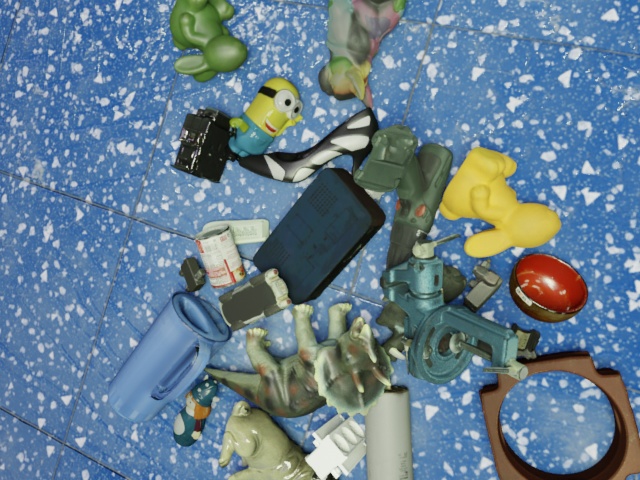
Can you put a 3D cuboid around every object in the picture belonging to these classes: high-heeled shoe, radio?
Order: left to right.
[{"bbox_3d":[-0.022,-0.176,0.962,0.249,0.086,0.145,8,106,3],"label":"high-heeled shoe"},{"bbox_3d":[-0.002,-0.003,0.933,0.131,0.073,0.229,47,114,16],"label":"radio"}]

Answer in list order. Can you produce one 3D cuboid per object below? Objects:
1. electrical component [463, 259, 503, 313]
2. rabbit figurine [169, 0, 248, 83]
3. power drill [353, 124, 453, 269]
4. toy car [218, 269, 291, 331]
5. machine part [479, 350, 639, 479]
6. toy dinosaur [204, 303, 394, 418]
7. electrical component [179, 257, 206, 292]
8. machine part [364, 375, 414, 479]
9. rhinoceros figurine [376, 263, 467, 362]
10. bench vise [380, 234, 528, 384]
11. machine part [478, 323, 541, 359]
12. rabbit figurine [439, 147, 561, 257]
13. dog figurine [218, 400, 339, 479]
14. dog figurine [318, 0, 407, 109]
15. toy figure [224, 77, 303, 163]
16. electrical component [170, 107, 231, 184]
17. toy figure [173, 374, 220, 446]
[{"bbox_3d":[0.254,0.073,0.849,0.078,0.102,0.045,-45,69,0],"label":"electrical component"},{"bbox_3d":[-0.220,-0.383,1.041,0.159,0.121,0.170,-47,70,16],"label":"rabbit figurine"},{"bbox_3d":[0.133,-0.067,0.845,0.086,0.207,0.232,19,79,39],"label":"power drill"},{"bbox_3d":[-0.117,0.107,0.951,0.202,0.056,0.073,-29,84,46],"label":"toy car"},{"bbox_3d":[0.353,0.274,0.799,0.202,0.087,0.201,-14,81,16],"label":"machine part"},{"bbox_3d":[-0.037,0.226,0.897,0.405,0.131,0.192,-34,56,30],"label":"toy dinosaur"},{"bbox_3d":[-0.247,0.065,1.037,0.094,0.021,0.063,-41,69,51],"label":"electrical component"},{"bbox_3d":[0.113,0.329,0.880,0.079,0.079,0.243,-4,82,19],"label":"machine part"},{"bbox_3d":[0.160,0.115,0.892,0.112,0.073,0.190,41,97,7],"label":"rhinoceros figurine"},{"bbox_3d":[0.188,0.115,0.754,0.241,0.129,0.223,23,110,56],"label":"bench vise"},{"bbox_3d":[0.272,0.160,0.849,0.139,0.084,0.039,-1,114,28],"label":"machine part"},{"bbox_3d":[0.280,-0.044,0.836,0.173,0.122,0.162,35,101,17],"label":"rabbit figurine"},{"bbox_3d":[-0.060,0.361,0.912,0.191,0.121,0.172,2,118,15],"label":"dog figurine"},{"bbox_3d":[0.081,-0.345,0.945,0.192,0.108,0.219,-13,85,15],"label":"dog figurine"},{"bbox_3d":[-0.111,-0.224,1.011,0.180,0.082,0.089,-46,75,12],"label":"toy figure"},{"bbox_3d":[-0.215,-0.182,1.024,0.058,0.115,0.134,21,94,18],"label":"electrical component"},{"bbox_3d":[-0.229,0.316,0.990,0.064,0.058,0.154,33,117,16],"label":"toy figure"}]
